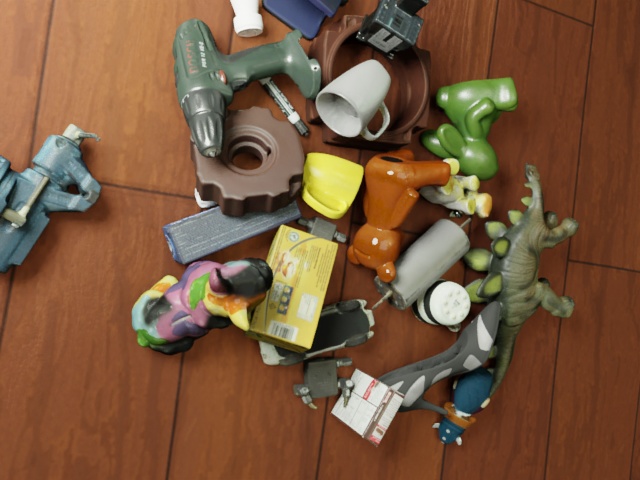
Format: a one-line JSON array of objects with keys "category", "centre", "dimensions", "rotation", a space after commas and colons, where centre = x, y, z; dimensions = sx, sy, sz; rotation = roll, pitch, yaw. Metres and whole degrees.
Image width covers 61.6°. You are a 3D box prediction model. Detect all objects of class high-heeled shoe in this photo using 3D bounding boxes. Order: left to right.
[{"category": "high-heeled shoe", "centre": [0.198, 0.192, 0.925], "dimensions": [0.145, 0.086, 0.248], "rotation": [26, 94, -1]}]

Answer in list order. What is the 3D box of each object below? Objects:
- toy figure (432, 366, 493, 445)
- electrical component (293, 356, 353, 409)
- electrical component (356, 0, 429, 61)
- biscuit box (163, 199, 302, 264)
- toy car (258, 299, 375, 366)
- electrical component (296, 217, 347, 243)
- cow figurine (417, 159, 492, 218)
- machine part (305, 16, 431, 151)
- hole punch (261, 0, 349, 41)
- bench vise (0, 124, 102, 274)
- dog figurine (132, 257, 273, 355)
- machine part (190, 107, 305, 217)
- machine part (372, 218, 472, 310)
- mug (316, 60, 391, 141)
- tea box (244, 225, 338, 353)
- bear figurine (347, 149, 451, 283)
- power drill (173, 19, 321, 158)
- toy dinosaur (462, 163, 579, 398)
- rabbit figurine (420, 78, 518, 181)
[{"category": "toy figure", "centre": [0.261, 0.300, 0.969], "dimensions": [0.058, 0.064, 0.154], "rotation": [13, 108, -30]}, {"category": "electrical component", "centre": [0.008, 0.234, 0.886], "dimensions": [0.102, 0.045, 0.078], "rotation": [4, 90, -22]}, {"category": "electrical component", "centre": [0.114, -0.321, 0.799], "dimensions": [0.075, 0.119, 0.047], "rotation": [25, 81, -22]}, {"category": "biscuit box", "centre": [-0.134, -0.028, 0.822], "dimensions": [0.203, 0.059, 0.062], "rotation": [-23, 99, -21]}, {"category": "toy car", "centre": [-0.003, 0.150, 0.878], "dimensions": [0.202, 0.056, 0.073], "rotation": [-12, 88, -22]}, {"category": "electrical component", "centre": [-0.002, -0.003, 0.895], "dimensions": [0.094, 0.021, 0.063], "rotation": [21, 83, -21]}, {"category": "cow figurine", "centre": [0.234, -0.082, 0.961], "dimensions": [0.167, 0.098, 0.068], "rotation": [28, 74, -38]}, {"category": "machine part", "centre": [0.082, -0.256, 0.895], "dimensions": [0.201, 0.087, 0.201], "rotation": [3, 88, -23]}, {"category": "hole punch", "centre": [-0.017, -0.404, 0.857], "dimensions": [0.142, 0.092, 0.116], "rotation": [29, 76, -16]}, {"category": "bench vise", "centre": [-0.413, -0.085, 0.675], "dimensions": [0.240, 0.129, 0.223], "rotation": [35, 86, -30]}, {"category": "dog figurine", "centre": [-0.160, 0.088, 0.728], "dimensions": [0.191, 0.219, 0.108], "rotation": [-31, 98, -20]}, {"category": "machine part", "centre": [-0.107, -0.120, 0.797], "dimensions": [0.179, 0.056, 0.179], "rotation": [4, 64, -9]}, {"category": "machine part", "centre": [0.179, 0.042, 0.938], "dimensions": [0.243, 0.079, 0.079], "rotation": [-41, 104, -17]}, {"category": "mug", "centre": [0.066, -0.210, 0.801], "dimensions": [0.109, 0.081, 0.107], "rotation": [42, 67, -11]}, {"category": "tea box", "centre": [-0.043, 0.074, 0.814], "dimensions": [0.098, 0.068, 0.169], "rotation": [21, 68, -8]}, {"category": "bear figurine", "centre": [0.122, -0.040, 0.882], "dimensions": [0.132, 0.120, 0.195], "rotation": [-14, 117, -36]}, {"category": "power drill", "centre": [-0.106, -0.227, 0.783], "dimensions": [0.207, 0.086, 0.232], "rotation": [-18, 66, -14]}, {"category": "toy dinosaur", "centre": [0.360, 0.092, 1.001], "dimensions": [0.199, 0.105, 0.470], "rotation": [1, 95, -14]}, {"category": "rabbit figurine", "centre": [0.270, -0.189, 0.950], "dimensions": [0.159, 0.121, 0.170], "rotation": [-4, 89, -15]}]
